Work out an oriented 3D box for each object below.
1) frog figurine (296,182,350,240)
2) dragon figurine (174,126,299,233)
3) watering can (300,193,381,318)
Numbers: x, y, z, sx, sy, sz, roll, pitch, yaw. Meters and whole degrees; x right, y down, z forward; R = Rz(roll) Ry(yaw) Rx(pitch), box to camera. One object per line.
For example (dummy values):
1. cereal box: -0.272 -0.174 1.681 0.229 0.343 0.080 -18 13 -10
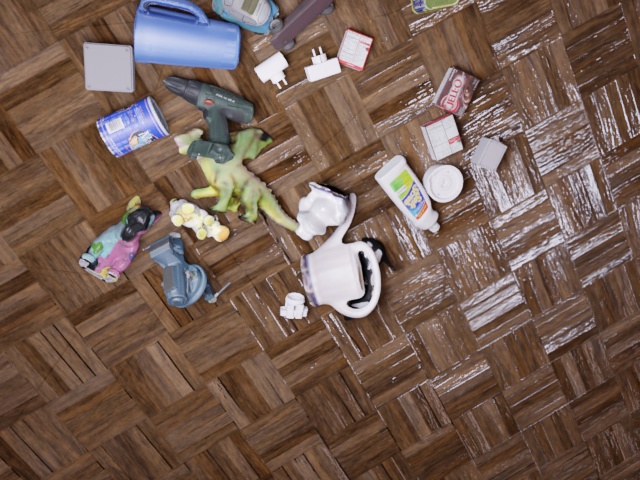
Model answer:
1. frog figurine: 0.004 -0.071 1.416 0.137 0.124 0.157 21 105 -3
2. dragon figurine: -0.193 -0.178 1.364 0.408 0.123 0.242 16 94 -25
3. watering can: 0.048 0.053 1.464 0.224 0.103 0.350 -13 81 10
